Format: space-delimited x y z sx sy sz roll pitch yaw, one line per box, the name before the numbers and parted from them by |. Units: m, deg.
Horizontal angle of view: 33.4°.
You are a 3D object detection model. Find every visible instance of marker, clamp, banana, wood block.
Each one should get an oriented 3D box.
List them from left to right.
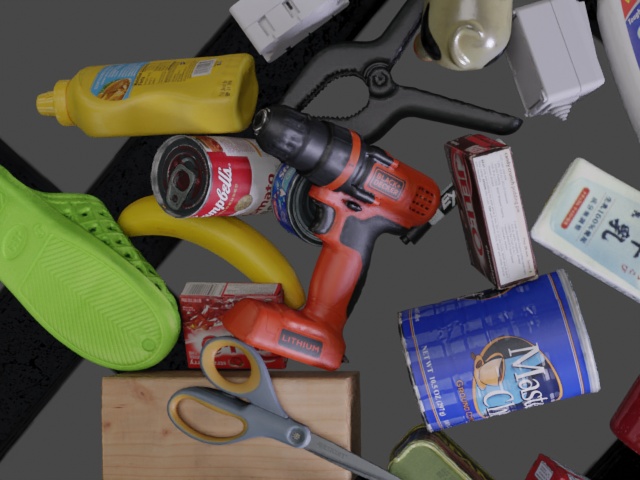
banana | -0.099 0.002 0.946 0.198 0.037 0.070 18 120 12
wood block | -0.072 0.158 0.906 0.206 0.090 0.090 -1 88 9
clamp | 0.061 -0.129 0.923 0.210 0.036 0.164 -28 83 4
marker | 0.115 -0.040 0.919 0.121 0.020 0.020 -43 82 5

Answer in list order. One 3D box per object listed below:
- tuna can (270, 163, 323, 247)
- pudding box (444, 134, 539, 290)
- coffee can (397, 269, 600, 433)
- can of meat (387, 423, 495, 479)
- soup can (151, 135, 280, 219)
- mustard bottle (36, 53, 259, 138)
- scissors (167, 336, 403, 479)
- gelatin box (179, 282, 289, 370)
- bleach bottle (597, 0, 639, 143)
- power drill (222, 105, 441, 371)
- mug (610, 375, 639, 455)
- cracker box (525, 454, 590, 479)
tuna can | 0.003 -0.038 0.906 0.086 0.034 0.086 -9 110 -25
pudding box | 0.137 -0.026 0.866 0.039 0.090 0.113 -17 103 -2
coffee can | 0.144 0.090 0.867 0.140 0.102 0.103 -16 85 8
can of meat | 0.103 0.204 0.879 0.102 0.084 0.057 42 94 9
soup can | -0.083 -0.053 0.901 0.069 0.102 0.068 2 93 37
mustard bottle | -0.154 -0.124 0.930 0.192 0.096 0.058 -2 124 10
scissors | -0.021 0.134 0.844 0.202 0.016 0.096 9 88 9
gelatin box | -0.073 0.075 0.926 0.089 0.030 0.073 0 115 10
bleach bottle | 0.273 -0.167 0.878 0.102 0.068 0.251 -25 82 8
power drill | -0.006 0.001 0.859 0.184 0.057 0.188 24 94 -32
mug | 0.295 0.144 0.855 0.117 0.093 0.081 27 99 -26
cracker box | 0.201 0.306 0.850 0.164 0.072 0.214 29 92 -4
